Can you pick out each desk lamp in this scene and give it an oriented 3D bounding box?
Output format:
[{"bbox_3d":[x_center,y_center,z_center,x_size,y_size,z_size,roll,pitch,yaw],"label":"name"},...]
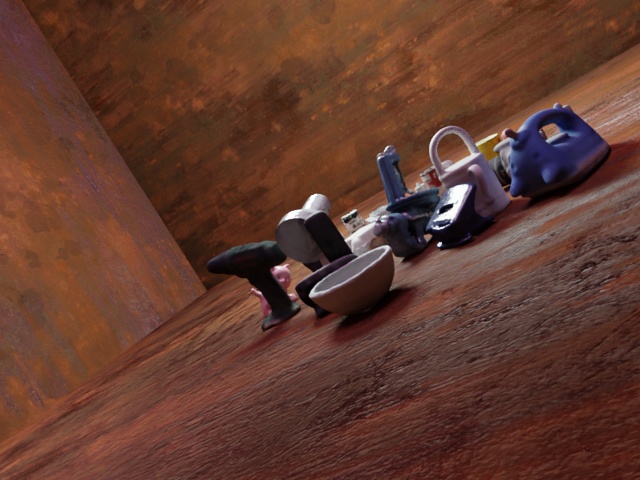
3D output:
[{"bbox_3d":[0.012,0.005,1.318,0.117,0.213,0.204,-28,6,31],"label":"desk lamp"}]

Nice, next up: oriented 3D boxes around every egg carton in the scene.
[{"bbox_3d":[0.119,0.008,1.483,0.107,0.069,0.151,-26,7,47],"label":"egg carton"}]

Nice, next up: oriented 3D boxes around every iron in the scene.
[{"bbox_3d":[0.429,-0.180,1.040,0.259,0.141,0.118,-35,6,-33],"label":"iron"}]

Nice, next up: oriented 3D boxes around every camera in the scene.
[{"bbox_3d":[0.425,-0.177,1.270,0.136,0.101,0.143,-26,7,47],"label":"camera"}]

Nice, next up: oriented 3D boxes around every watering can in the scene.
[{"bbox_3d":[0.285,-0.134,1.149,0.101,0.194,0.172,-34,6,-24],"label":"watering can"}]

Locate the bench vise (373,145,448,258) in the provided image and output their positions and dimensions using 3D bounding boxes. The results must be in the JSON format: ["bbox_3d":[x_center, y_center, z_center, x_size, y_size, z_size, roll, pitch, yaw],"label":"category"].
[{"bbox_3d":[0.176,-0.089,1.211,0.121,0.220,0.208,-28,6,32],"label":"bench vise"}]

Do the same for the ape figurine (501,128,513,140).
[{"bbox_3d":[0.528,-0.264,1.564,0.078,0.092,0.076,-34,6,-25],"label":"ape figurine"}]

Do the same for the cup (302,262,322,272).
[{"bbox_3d":[-0.014,0.056,1.669,0.092,0.095,0.117,-32,5,-9],"label":"cup"}]

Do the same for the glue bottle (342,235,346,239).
[{"bbox_3d":[0.024,-0.020,1.741,0.078,0.173,0.037,-33,6,-22],"label":"glue bottle"}]

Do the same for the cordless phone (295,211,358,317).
[{"bbox_3d":[0.003,0.044,1.144,0.147,0.185,0.094,-30,5,10],"label":"cordless phone"}]

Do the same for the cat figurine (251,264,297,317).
[{"bbox_3d":[-0.120,0.122,1.516,0.128,0.118,0.067,-32,5,-7],"label":"cat figurine"}]

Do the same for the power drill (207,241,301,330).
[{"bbox_3d":[-0.147,0.102,1.353,0.229,0.208,0.076,-28,6,35],"label":"power drill"}]

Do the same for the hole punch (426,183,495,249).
[{"bbox_3d":[0.251,-0.045,1.068,0.101,0.091,0.108,-34,5,-23],"label":"hole punch"}]

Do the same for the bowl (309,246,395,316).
[{"bbox_3d":[0.069,0.083,1.003,0.167,0.075,0.167,-31,5,3],"label":"bowl"}]
